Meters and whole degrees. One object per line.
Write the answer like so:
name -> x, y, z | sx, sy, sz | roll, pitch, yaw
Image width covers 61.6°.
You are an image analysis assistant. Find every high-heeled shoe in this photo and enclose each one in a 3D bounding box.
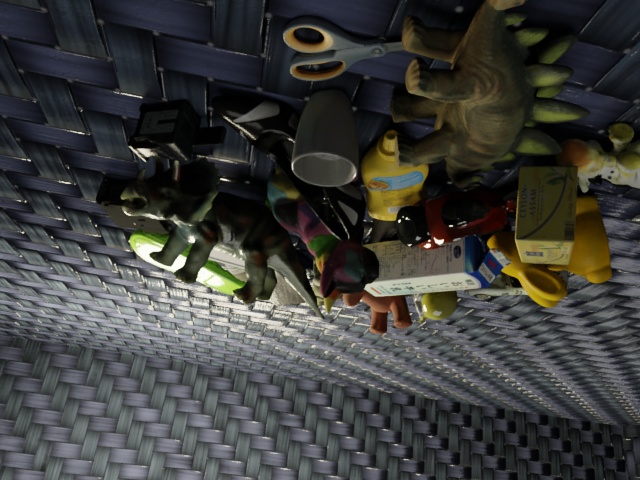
high-heeled shoe -> -0.042, -0.092, 0.727 | 0.248, 0.145, 0.086 | 18, 153, -27

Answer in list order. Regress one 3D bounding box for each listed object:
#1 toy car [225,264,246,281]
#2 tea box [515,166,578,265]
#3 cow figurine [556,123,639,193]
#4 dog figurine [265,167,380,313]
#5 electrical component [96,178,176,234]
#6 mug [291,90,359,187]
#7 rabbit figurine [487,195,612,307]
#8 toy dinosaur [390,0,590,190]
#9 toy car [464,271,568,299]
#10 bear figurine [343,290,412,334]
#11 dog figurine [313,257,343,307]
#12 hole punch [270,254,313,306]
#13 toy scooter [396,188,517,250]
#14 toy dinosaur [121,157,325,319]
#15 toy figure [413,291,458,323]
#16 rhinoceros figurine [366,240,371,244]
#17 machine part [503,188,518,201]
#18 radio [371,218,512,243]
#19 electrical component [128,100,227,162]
toy car -> -0.140, 0.032, 1.091 | 0.109, 0.103, 0.161 | -13, 151, 36
tea box -> 0.298, -0.027, 0.705 | 0.068, 0.098, 0.169 | 2, 168, 25
cow figurine -> 0.389, -0.100, 0.693 | 0.168, 0.068, 0.098 | 2, 162, 15
dog figurine -> -0.002, -0.003, 0.830 | 0.192, 0.219, 0.108 | 4, 152, 6
electrical component -> -0.323, -0.061, 0.987 | 0.134, 0.058, 0.114 | 5, 158, 6
mug -> 0.016, -0.127, 0.679 | 0.081, 0.107, 0.109 | -4, 158, 27
rabbit figurine -> 0.359, 0.024, 0.857 | 0.173, 0.162, 0.121 | -5, 164, 13
toy dinosaur -> 0.182, -0.137, 0.620 | 0.199, 0.105, 0.471 | 1, 167, 4
toy car -> 0.386, 0.075, 1.074 | 0.202, 0.073, 0.056 | -3, 157, 22
bear figurine -> 0.104, 0.130, 1.218 | 0.195, 0.132, 0.120 | 18, 150, -37
dog figurine -> 0.084, 0.071, 1.065 | 0.191, 0.121, 0.172 | 2, -161, 6
hole punch -> -0.069, 0.075, 1.211 | 0.142, 0.092, 0.115 | -8, 122, 35
toy scooter -> 0.201, -0.034, 0.766 | 0.135, 0.075, 0.184 | -12, 177, -23
toy dinosaur -> -0.135, -0.008, 0.882 | 0.404, 0.192, 0.131 | 21, -174, -29
toy figure -> 0.248, 0.113, 1.124 | 0.089, 0.082, 0.180 | -20, 178, 22
rhinoceros figurine -> 0.145, 0.046, 1.033 | 0.190, 0.112, 0.073 | 10, 159, -27
machine part -> 0.309, -0.069, 0.815 | 0.084, 0.039, 0.139 | 16, 154, -31
radio -> 0.209, -0.001, 0.949 | 0.229, 0.073, 0.131 | 15, 154, -15
electrical component -> -0.193, -0.147, 0.733 | 0.119, 0.075, 0.047 | 3, 157, 19
